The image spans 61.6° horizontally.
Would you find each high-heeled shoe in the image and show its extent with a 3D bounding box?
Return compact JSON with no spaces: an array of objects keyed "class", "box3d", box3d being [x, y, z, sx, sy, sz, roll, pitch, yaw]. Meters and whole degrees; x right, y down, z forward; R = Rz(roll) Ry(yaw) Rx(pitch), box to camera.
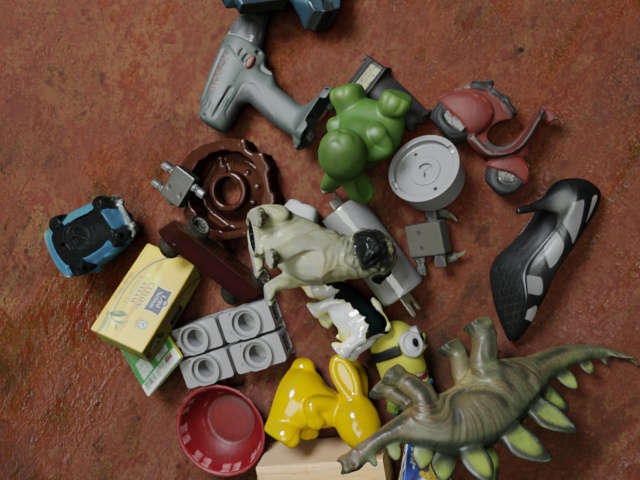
[{"class":"high-heeled shoe","box3d":[0.342,0.030,0.806,0.145,0.086,0.248,-10,115,-18]}]

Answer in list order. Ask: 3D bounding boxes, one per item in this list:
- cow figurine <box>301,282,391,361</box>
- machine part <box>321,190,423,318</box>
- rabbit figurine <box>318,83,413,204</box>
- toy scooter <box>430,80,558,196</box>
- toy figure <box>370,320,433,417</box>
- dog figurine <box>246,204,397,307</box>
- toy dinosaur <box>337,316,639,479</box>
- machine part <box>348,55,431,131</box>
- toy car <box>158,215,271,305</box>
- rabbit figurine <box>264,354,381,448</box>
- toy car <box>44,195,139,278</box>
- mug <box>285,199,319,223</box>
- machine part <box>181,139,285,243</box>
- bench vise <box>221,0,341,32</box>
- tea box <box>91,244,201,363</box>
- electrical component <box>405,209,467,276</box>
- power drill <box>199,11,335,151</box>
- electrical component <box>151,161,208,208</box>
[{"class":"cow figurine","box3d":[0.034,0.099,0.844,0.098,0.068,0.167,-38,60,5]},{"class":"machine part","box3d":[0.082,0.015,0.841,0.079,0.079,0.243,-37,86,13]},{"class":"rabbit figurine","box3d":[0.041,-0.134,0.772,0.121,0.170,0.159,23,127,16]},{"class":"toy scooter","box3d":[0.262,-0.168,0.786,0.135,0.075,0.184,-43,89,13]},{"class":"toy figure","box3d":[0.132,0.217,0.847,0.089,0.082,0.180,-9,96,11]},{"class":"dog figurine","box3d":[-0.001,0.001,0.785,0.190,0.121,0.172,-10,55,-19]},{"class":"toy dinosaur","box3d":[0.239,0.218,0.749,0.471,0.105,0.199,-23,67,-17]},{"class":"machine part","box3d":[0.107,-0.220,0.834,0.139,0.039,0.084,37,93,9]},{"class":"toy car","box3d":[-0.169,0.032,0.869,0.089,0.053,0.202,-29,122,33]},{"class":"rabbit figurine","box3d":[0.023,0.266,0.857,0.173,0.121,0.162,16,76,30]},{"class":"toy car","box3d":[-0.378,-0.011,0.923,0.162,0.103,0.109,-31,88,10]},{"class":"mug","box3d":[-0.034,-0.006,0.862,0.110,0.080,0.107,21,92,17]},{"class":"machine part","box3d":[-0.147,-0.081,0.891,0.180,0.056,0.179,2,96,14]},{"class":"bench vise","box3d":[-0.054,-0.436,0.799,0.224,0.129,0.240,-14,88,-3]},{"class":"tea box","box3d":[-0.282,0.103,0.890,0.098,0.068,0.169,20,62,9]},{"class":"electrical component","box3d":[0.179,-0.001,0.837,0.078,0.045,0.102,-17,89,41]},{"class":"power drill","box3d":[-0.075,-0.254,0.847,0.207,0.086,0.232,32,93,3]},{"class":"electrical component","box3d":[-0.229,-0.085,0.873,0.094,0.021,0.063,36,104,10]}]
